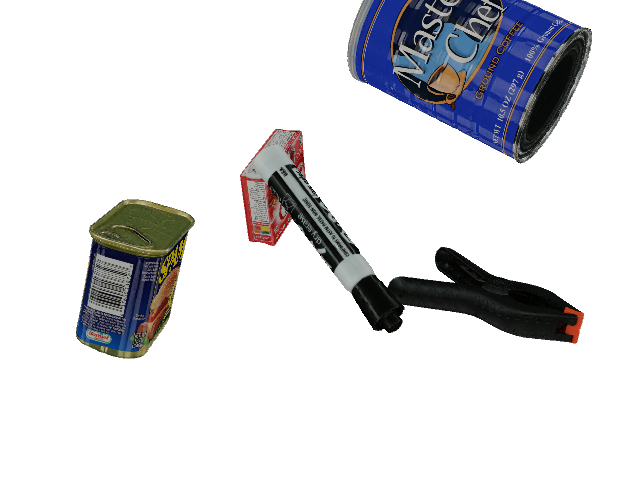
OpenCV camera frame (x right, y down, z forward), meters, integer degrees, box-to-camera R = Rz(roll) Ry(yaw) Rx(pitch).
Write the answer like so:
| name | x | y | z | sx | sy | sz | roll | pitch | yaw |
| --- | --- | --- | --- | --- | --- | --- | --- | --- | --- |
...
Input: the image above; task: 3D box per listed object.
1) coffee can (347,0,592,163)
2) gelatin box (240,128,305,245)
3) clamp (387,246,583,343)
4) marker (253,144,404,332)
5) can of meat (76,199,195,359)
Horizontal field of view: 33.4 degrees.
| name | x | y | z | sx | sy | sz | roll | pitch | yaw |
| --- | --- | --- | --- | --- | --- | --- | --- | --- | --- |
| coffee can | 0.105 | -0.132 | 0.758 | 0.140 | 0.103 | 0.102 | 30 | 11 | 20 |
| gelatin box | -0.041 | -0.050 | 0.985 | 0.030 | 0.073 | 0.089 | 9 | 38 | 19 |
| clamp | 0.158 | 0.049 | 0.980 | 0.172 | 0.039 | 0.120 | 18 | 30 | 16 |
| marker | 0.004 | -0.001 | 0.547 | 0.020 | 0.121 | 0.020 | -29 | -26 | -16 |
| can of meat | -0.133 | 0.026 | 0.762 | 0.057 | 0.084 | 0.102 | 15 | 17 | 3 |
